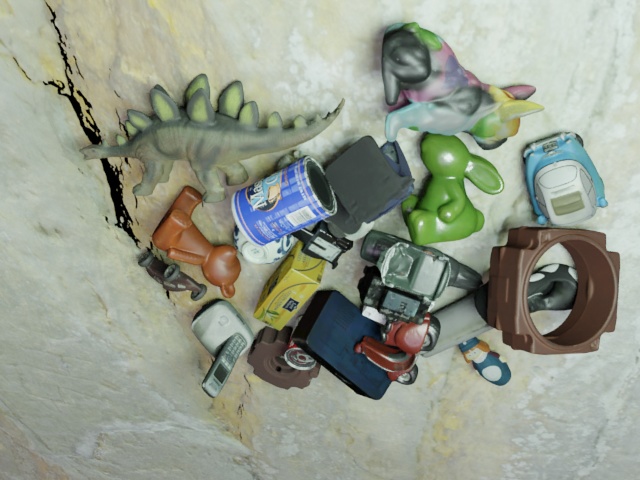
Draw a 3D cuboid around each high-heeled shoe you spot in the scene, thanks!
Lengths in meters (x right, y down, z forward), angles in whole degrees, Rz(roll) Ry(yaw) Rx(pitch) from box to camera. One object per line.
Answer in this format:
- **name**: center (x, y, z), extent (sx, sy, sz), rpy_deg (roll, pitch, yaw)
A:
- **high-heeled shoe**: center (0.396, 0.113, 0.939), extent (0.249, 0.145, 0.086), rpy_deg (12, 130, 7)

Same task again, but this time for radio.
- **radio**: center (0.062, 0.217, 1.105), extent (0.229, 0.131, 0.073), rpy_deg (41, 158, -17)

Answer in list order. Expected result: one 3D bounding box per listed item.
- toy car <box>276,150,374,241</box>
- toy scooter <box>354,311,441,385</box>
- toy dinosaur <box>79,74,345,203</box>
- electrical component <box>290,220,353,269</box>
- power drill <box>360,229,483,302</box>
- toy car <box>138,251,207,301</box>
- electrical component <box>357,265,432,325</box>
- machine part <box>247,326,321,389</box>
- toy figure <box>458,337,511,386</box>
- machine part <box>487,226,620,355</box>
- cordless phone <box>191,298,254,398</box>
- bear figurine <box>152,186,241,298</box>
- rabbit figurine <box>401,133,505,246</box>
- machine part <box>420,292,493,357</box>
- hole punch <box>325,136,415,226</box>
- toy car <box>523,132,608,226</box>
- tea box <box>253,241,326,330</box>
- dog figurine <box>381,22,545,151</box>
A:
- **toy car**: center (0.009, -0.076, 0.947), extent (0.201, 0.056, 0.073), rpy_deg (40, 119, -14)
- **toy scooter**: center (0.143, 0.199, 1.035), extent (0.135, 0.075, 0.183), rpy_deg (19, 123, 2)
- **toy dinosaur**: center (-0.188, -0.167, 0.899), extent (0.472, 0.105, 0.198), rpy_deg (0, 124, 9)
- **electrical component**: center (-0.002, -0.003, 1.012), extent (0.119, 0.048, 0.074), rpy_deg (28, 128, -8)
- **power drill**: center (0.179, 0.045, 0.919), extent (0.232, 0.207, 0.086), rpy_deg (21, 103, 8)
- **toy car**: center (-0.303, 0.076, 1.090), extent (0.202, 0.053, 0.089), rpy_deg (17, 155, 50)
- **electrical component**: center (0.130, 0.096, 0.939), extent (0.115, 0.134, 0.058), rpy_deg (18, 99, -7)
- **machine part**: center (-0.082, 0.276, 1.247), extent (0.179, 0.056, 0.179), rpy_deg (8, 129, 10)
- **toy figure**: center (0.337, 0.241, 1.115), extent (0.154, 0.058, 0.064), rpy_deg (43, 87, -17)
- **machine part**: center (0.380, 0.080, 0.871), extent (0.201, 0.087, 0.200), rpy_deg (2, 92, -19)
- **cordless phone**: center (-0.233, 0.235, 1.171), extent (0.089, 0.184, 0.146), rpy_deg (-14, 123, 29)
- **bear figurine**: center (-0.218, 0.012, 1.036), extent (0.196, 0.120, 0.132), rpy_deg (35, 124, -16)
- **rabbit figurine**: center (0.208, -0.087, 0.854), extent (0.159, 0.121, 0.170), rpy_deg (-1, 112, 10)
- **machine part**: center (0.263, 0.168, 1.061), extent (0.079, 0.079, 0.243), rpy_deg (41, 126, -18)
- **hole punch**: center (0.088, -0.096, 0.867), extent (0.142, 0.092, 0.116), rpy_deg (-35, 78, 32)
- **toy car**: center (0.377, -0.078, 0.823), extent (0.109, 0.103, 0.161), rpy_deg (-17, 123, 24)
- **tea box**: center (-0.060, 0.090, 1.069), extent (0.068, 0.098, 0.169), rpy_deg (31, 126, -11)
- **dog figurine**: center (0.200, -0.216, 0.761), extent (0.219, 0.108, 0.191), rpy_deg (-1, 124, 10)
